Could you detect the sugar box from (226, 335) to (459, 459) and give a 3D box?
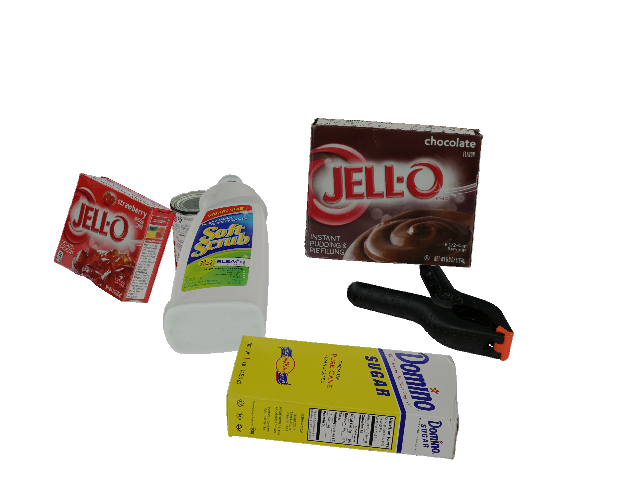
[{"bbox_3d":[0.019,0.121,0.841,0.176,0.048,0.093,3,26,3],"label":"sugar box"}]

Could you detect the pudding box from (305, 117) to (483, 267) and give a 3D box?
[{"bbox_3d":[0.048,-0.033,0.709,0.113,0.090,0.039,3,16,1],"label":"pudding box"}]

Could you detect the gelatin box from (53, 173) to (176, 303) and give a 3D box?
[{"bbox_3d":[-0.156,-0.003,0.801,0.089,0.073,0.030,25,10,36],"label":"gelatin box"}]

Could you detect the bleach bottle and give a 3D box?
[{"bbox_3d":[-0.106,0.011,1.126,0.102,0.068,0.251,-4,37,0],"label":"bleach bottle"}]

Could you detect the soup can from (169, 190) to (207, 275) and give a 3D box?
[{"bbox_3d":[-0.150,-0.003,1.321,0.068,0.102,0.068,-1,26,0],"label":"soup can"}]

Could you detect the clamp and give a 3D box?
[{"bbox_3d":[0.125,0.064,1.055,0.172,0.039,0.120,26,39,32],"label":"clamp"}]
